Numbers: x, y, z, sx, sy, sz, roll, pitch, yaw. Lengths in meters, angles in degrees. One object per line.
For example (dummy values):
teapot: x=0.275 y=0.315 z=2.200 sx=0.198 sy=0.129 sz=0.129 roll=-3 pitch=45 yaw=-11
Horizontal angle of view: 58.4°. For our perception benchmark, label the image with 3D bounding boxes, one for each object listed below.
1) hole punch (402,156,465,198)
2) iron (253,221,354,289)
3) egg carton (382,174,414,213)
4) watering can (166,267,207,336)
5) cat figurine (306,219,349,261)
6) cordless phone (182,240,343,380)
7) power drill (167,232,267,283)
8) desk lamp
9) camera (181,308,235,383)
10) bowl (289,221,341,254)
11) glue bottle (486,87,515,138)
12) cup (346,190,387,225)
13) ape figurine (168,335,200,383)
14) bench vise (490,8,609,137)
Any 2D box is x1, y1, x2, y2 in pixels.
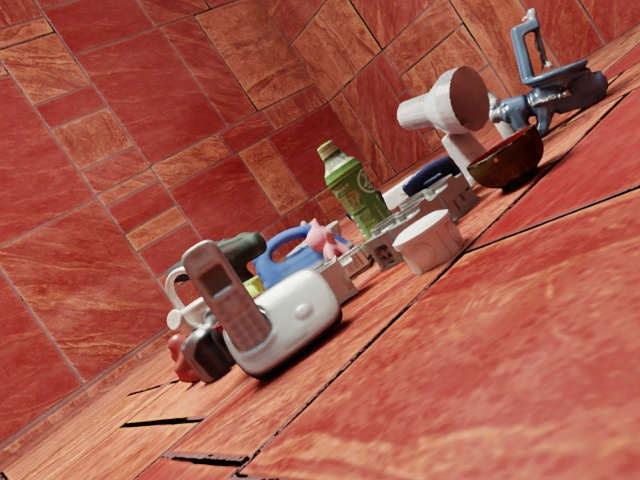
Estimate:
hole punch: x=0.210 y=-0.096 z=1.040 sx=0.108 sy=0.091 sz=0.101 roll=-33 pitch=3 yaw=15
iron: x=-0.056 y=0.031 z=1.416 sx=0.258 sy=0.141 sz=0.118 roll=-35 pitch=3 yaw=-10
egg carton: x=0.208 y=-0.105 z=1.393 sx=0.150 sy=0.069 sz=0.107 roll=-34 pitch=3 yaw=4
watering can: x=-0.239 y=0.142 z=1.150 sx=0.101 sy=0.194 sz=0.173 roll=-34 pitch=3 yaw=0
cat figurine: x=0.012 y=0.005 z=1.321 sx=0.067 sy=0.118 sz=0.127 roll=-35 pitch=3 yaw=-12
cordless phone: x=-0.074 y=0.063 z=0.711 sx=0.148 sy=0.185 sz=0.094 roll=-35 pitch=4 yaw=-9
power drill: x=-0.193 y=0.095 z=1.243 sx=0.229 sy=0.208 sz=0.076 roll=-34 pitch=4 yaw=11
desk lamp: x=0.253 y=-0.204 z=1.111 sx=0.118 sy=0.213 sz=0.203 roll=-37 pitch=4 yaw=-33
camera: x=-0.145 y=0.147 z=0.941 sx=0.143 sy=0.101 sz=0.136 roll=-37 pitch=4 yaw=-39
bowl: x=0.000 y=0.022 z=1.591 sx=0.167 sy=0.075 sz=0.167 roll=-34 pitch=3 yaw=3
glue bottle: x=0.376 y=-0.270 z=1.213 sx=0.037 sy=0.173 sz=0.078 roll=-33 pitch=4 yaw=25
cup: x=0.110 y=-0.045 z=1.269 sx=0.092 sy=0.095 sz=0.117 roll=-37 pitch=4 yaw=-34
ape figurine: x=-0.239 y=0.211 z=1.034 sx=0.076 sy=0.092 sz=0.078 roll=-32 pitch=4 yaw=38
bench vise: x=0.413 y=-0.318 z=1.110 sx=0.207 sy=0.220 sz=0.121 roll=-34 pitch=3 yaw=7
